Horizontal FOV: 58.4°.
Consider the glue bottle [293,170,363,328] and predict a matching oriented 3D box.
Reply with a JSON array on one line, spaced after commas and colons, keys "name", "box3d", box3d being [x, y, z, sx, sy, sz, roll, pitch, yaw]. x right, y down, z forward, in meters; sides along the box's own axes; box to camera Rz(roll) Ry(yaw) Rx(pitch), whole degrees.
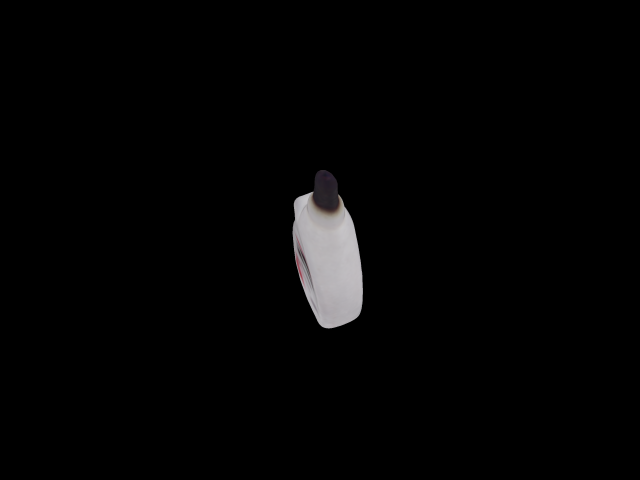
[{"name": "glue bottle", "box3d": [0.004, 0.001, 0.400, 0.037, 0.173, 0.078, -22, 65, -10]}]
